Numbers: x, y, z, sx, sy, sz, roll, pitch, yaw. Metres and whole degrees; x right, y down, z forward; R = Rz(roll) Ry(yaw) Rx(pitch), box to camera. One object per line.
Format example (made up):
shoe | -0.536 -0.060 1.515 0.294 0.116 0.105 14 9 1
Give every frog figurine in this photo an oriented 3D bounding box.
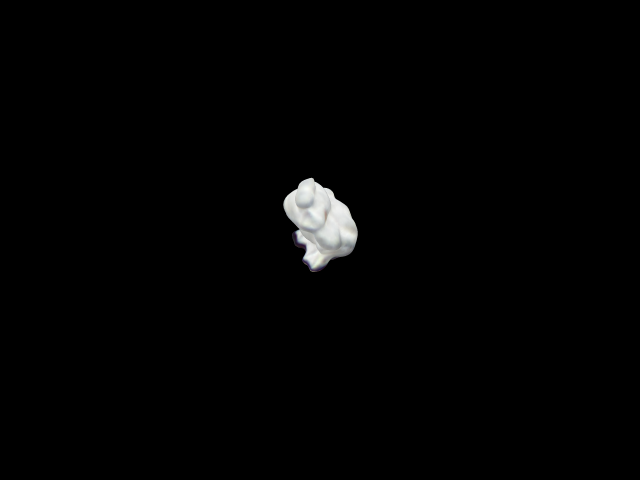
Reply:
frog figurine | 0.003 -0.043 0.850 0.123 0.155 0.141 0 41 0
